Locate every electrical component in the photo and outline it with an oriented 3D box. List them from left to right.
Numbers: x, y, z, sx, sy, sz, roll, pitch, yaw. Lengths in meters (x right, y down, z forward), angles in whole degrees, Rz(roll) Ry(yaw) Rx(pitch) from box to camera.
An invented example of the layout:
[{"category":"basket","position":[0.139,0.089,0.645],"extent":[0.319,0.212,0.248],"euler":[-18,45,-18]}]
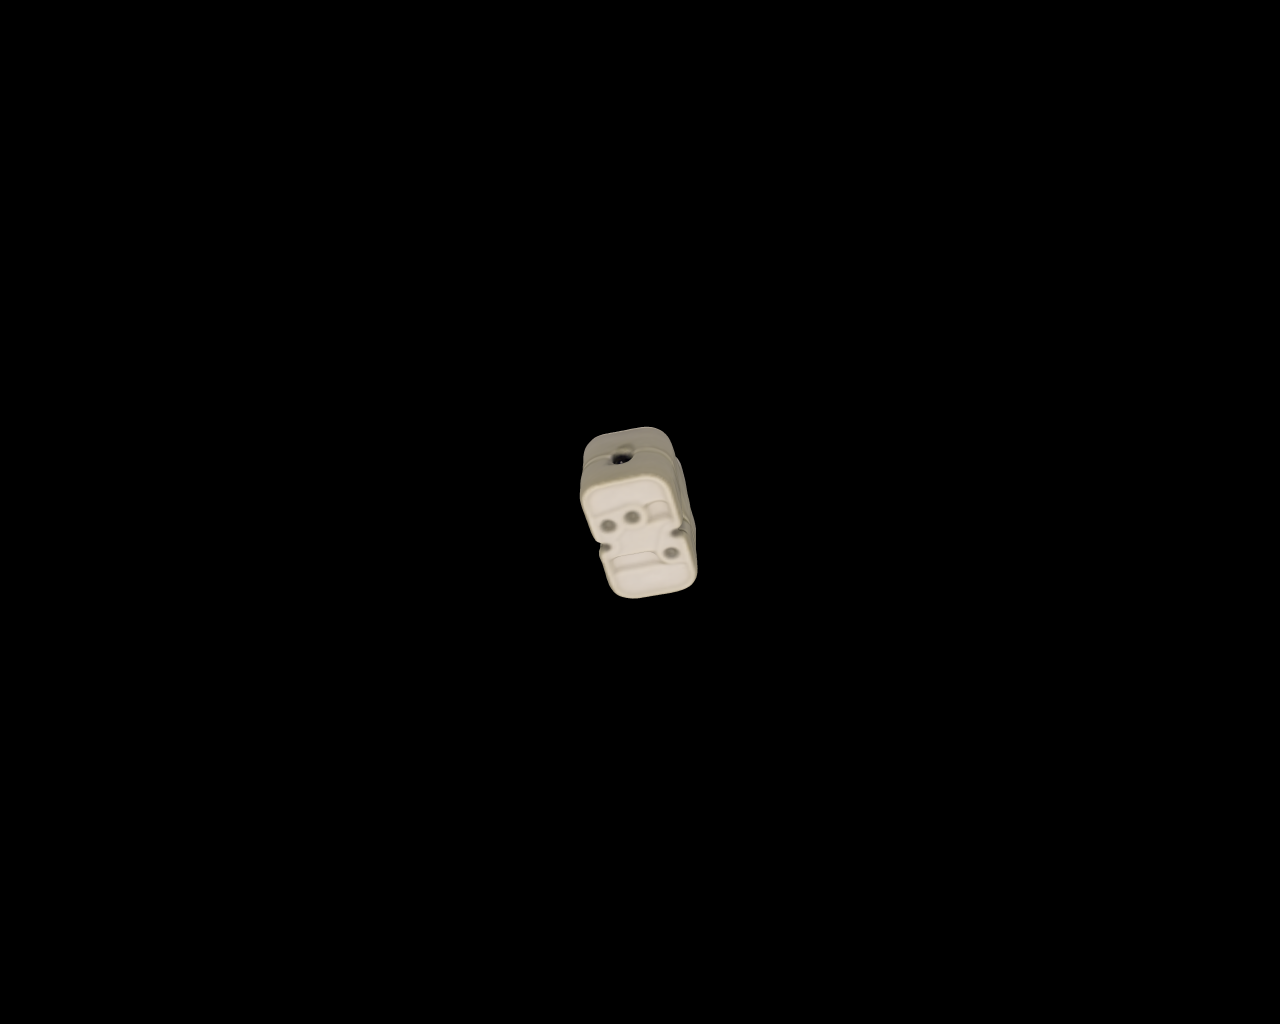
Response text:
[{"category":"electrical component","position":[0.001,-0.003,0.650],"extent":[0.054,0.095,0.059],"euler":[-11,39,9]}]
